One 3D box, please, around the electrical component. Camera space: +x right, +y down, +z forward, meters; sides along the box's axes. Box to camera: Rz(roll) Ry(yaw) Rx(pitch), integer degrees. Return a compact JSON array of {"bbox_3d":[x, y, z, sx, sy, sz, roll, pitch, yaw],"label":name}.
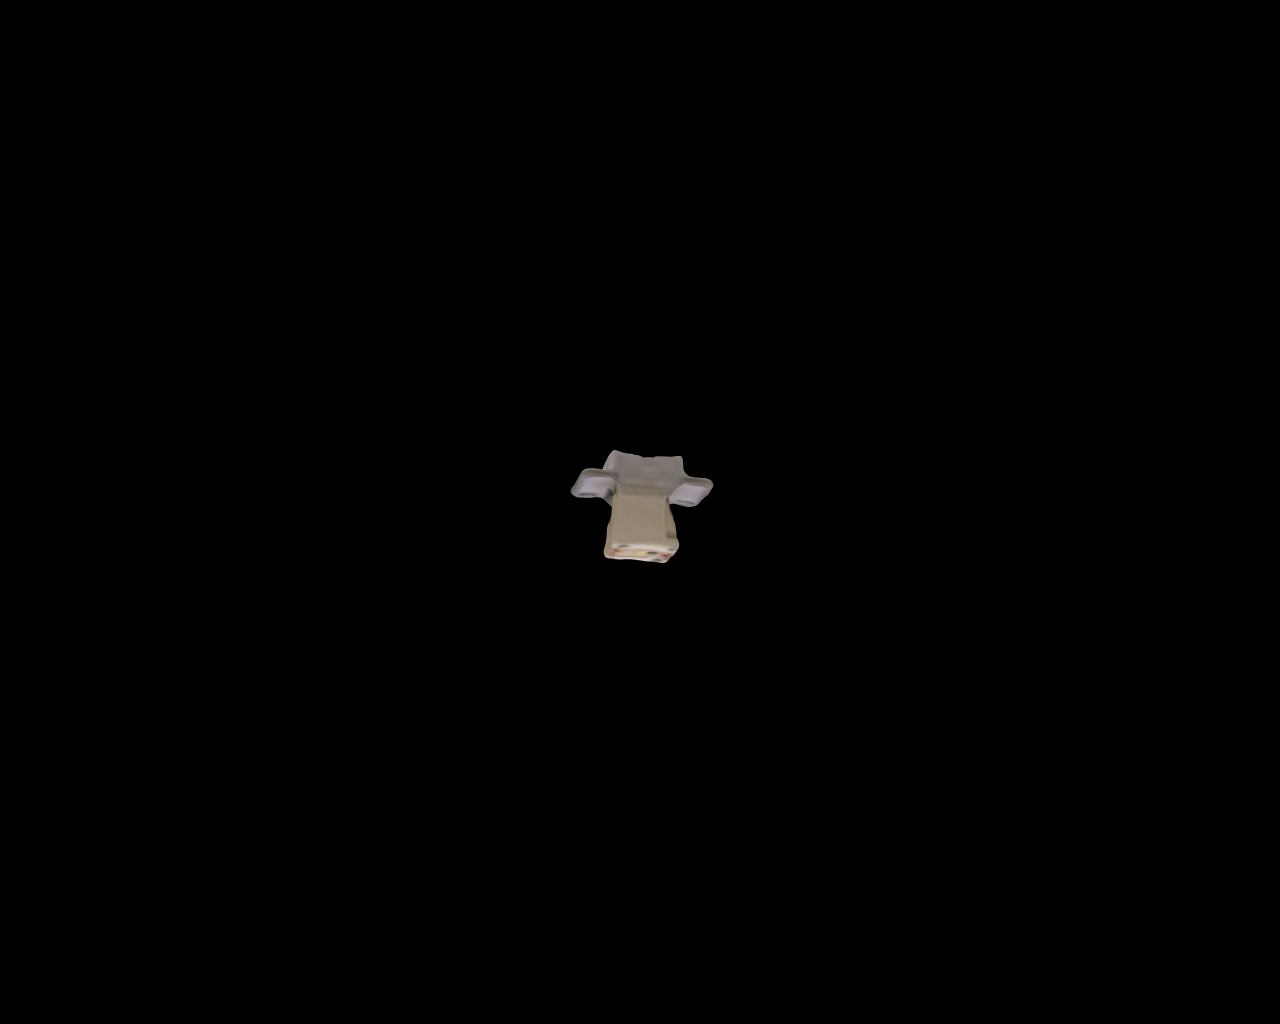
[{"bbox_3d":[0.001,-0.003,0.650,0.081,0.064,0.042,4,-19,-12],"label":"electrical component"}]
